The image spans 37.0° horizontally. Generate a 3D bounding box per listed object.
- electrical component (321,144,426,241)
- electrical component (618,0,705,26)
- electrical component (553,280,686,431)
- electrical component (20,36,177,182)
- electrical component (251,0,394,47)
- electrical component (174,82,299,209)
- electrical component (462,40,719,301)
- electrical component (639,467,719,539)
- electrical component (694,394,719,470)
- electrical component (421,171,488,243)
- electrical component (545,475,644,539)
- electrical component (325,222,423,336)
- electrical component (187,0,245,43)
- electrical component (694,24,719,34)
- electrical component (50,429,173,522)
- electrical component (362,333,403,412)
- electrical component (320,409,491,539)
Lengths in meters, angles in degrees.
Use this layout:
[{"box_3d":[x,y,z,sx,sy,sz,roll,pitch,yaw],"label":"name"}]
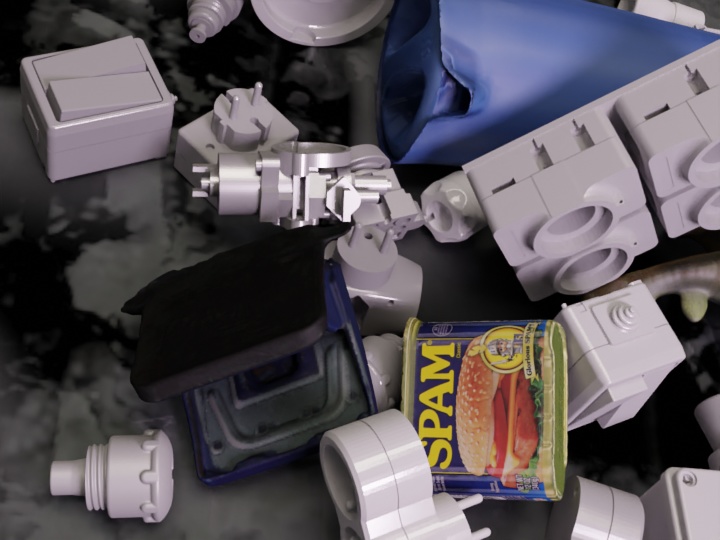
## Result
[{"box_3d":[0.003,-0.048,0.703,0.066,0.048,0.055,-14,69,-23],"label":"electrical component"},{"box_3d":[0.246,-0.202,0.875,0.065,0.044,0.044,16,54,-10],"label":"electrical component"},{"box_3d":[0.146,0.054,0.640,0.062,0.096,0.061,-15,65,-24],"label":"electrical component"},{"box_3d":[-0.162,-0.107,0.687,0.096,0.061,0.061,-16,63,-24],"label":"electrical component"},{"box_3d":[-0.028,-0.223,0.776,0.108,0.108,0.060,1,51,-15],"label":"electrical component"},{"box_3d":[-0.077,-0.090,0.689,0.047,0.076,0.066,44,57,15],"label":"electrical component"},{"box_3d":[0.171,-0.056,0.661,0.186,0.105,0.060,-26,58,10],"label":"electrical component"},{"box_3d":[0.221,0.173,0.605,0.109,0.056,0.108,7,55,-11],"label":"electrical component"},{"box_3d":[0.235,0.107,0.661,0.045,0.045,0.055,3,57,-13],"label":"electrical component"},{"box_3d":[0.072,-0.047,0.722,0.043,0.043,0.062,46,48,16],"label":"electrical component"},{"box_3d":[0.104,0.173,0.576,0.074,0.052,0.138,19,54,-2],"label":"electrical component"},{"box_3d":[0.000,0.000,0.648,0.077,0.079,0.043,11,48,-8],"label":"electrical component"},{"box_3d":[-0.105,-0.193,0.773,0.040,0.040,0.078,18,54,-3],"label":"electrical component"},{"box_3d":[0.280,-0.142,0.835,0.062,0.061,0.096,7,49,-13],"label":"electrical component"},{"box_3d":[-0.129,0.108,0.563,0.062,0.048,0.048,0,57,-8],"label":"electrical component"},{"box_3d":[0.014,0.058,0.636,0.062,0.048,0.048,-31,69,-39],"label":"electrical component"},{"box_3d":[0.033,0.137,0.549,0.074,0.052,0.138,-16,97,-21],"label":"electrical component"}]
